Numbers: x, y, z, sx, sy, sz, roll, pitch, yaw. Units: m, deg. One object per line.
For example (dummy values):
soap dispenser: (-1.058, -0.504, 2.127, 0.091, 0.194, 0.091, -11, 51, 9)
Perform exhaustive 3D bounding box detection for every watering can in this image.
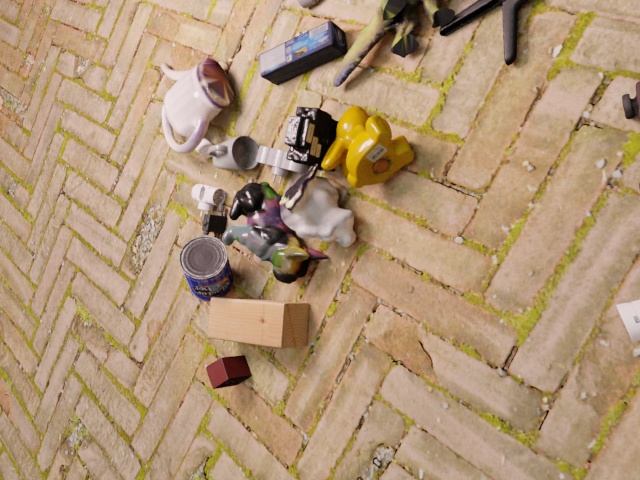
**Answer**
watering can: (-0.332, -0.384, 1.319, 0.222, 0.103, 0.355, -31, 58, 26)

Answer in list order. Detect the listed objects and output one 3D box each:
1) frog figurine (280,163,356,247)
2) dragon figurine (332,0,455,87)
frog figurine: (0.003, -0.052, 1.037, 0.121, 0.158, 0.141, -31, 25, 39)
dragon figurine: (0.154, -0.500, 1.019, 0.405, 0.121, 0.248, -29, 49, 37)
